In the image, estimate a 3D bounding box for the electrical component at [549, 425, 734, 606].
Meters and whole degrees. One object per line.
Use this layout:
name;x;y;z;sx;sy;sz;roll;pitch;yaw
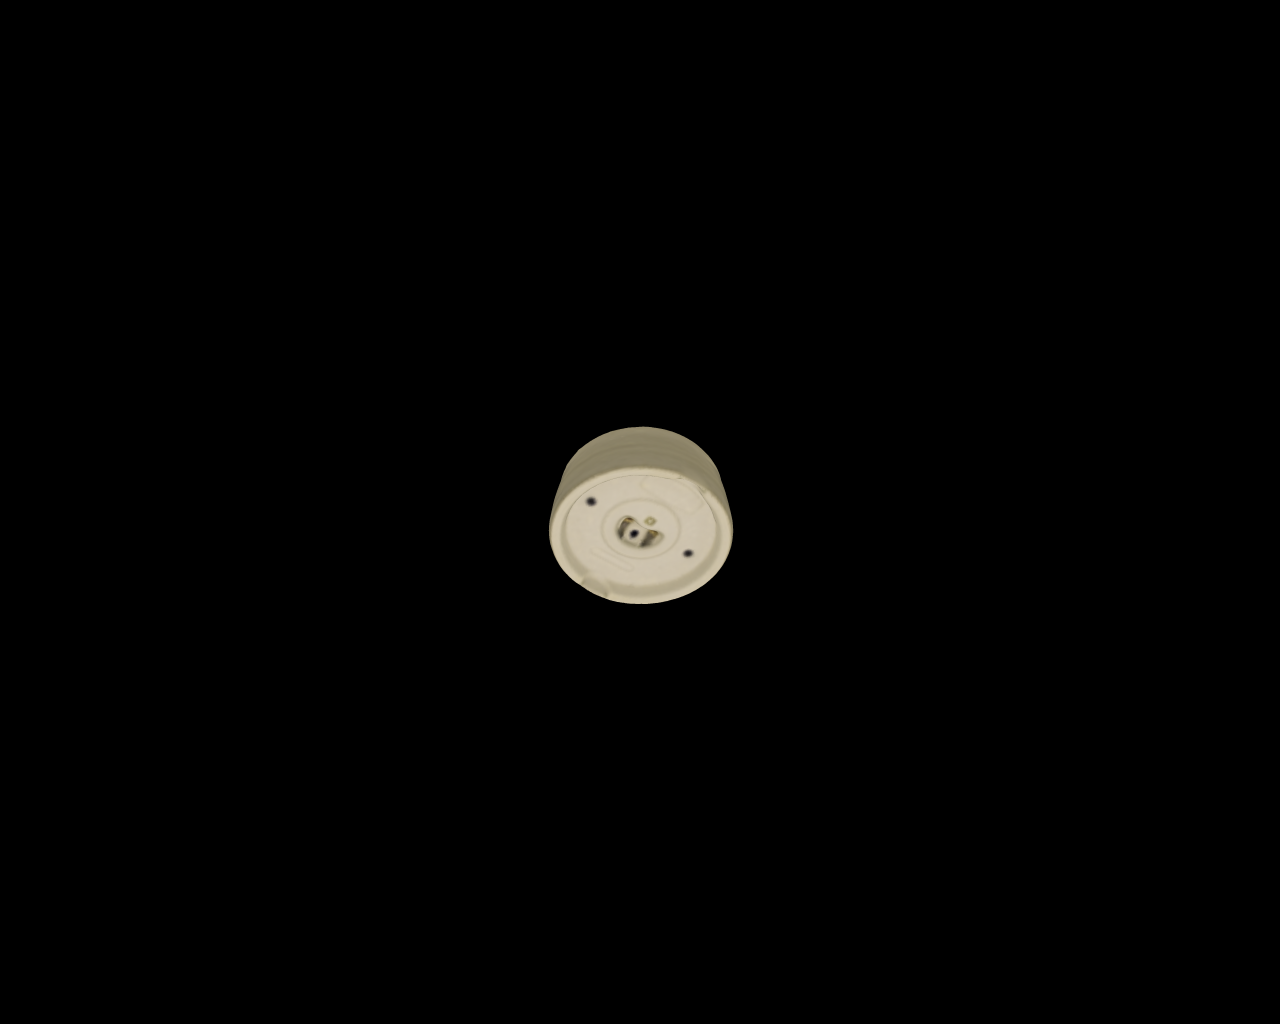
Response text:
electrical component;0.001;-0.003;0.650;0.108;0.108;0.060;0;40;0
